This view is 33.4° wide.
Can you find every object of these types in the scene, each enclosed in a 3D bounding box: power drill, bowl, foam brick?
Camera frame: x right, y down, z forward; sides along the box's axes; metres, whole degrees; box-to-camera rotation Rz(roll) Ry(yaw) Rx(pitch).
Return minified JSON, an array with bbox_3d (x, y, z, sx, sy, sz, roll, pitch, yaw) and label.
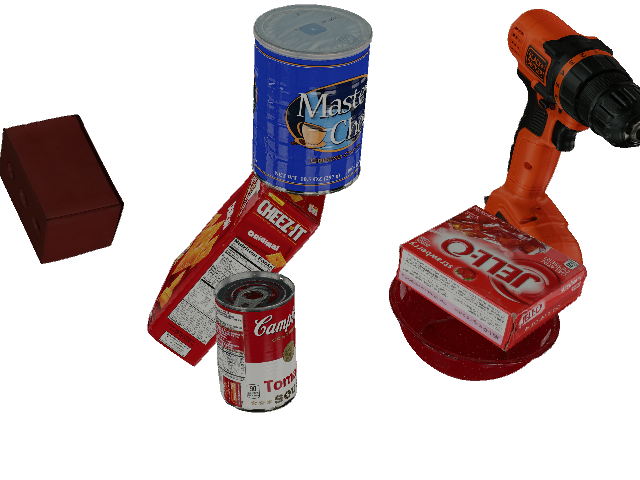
[{"bbox_3d":[0.189,-0.066,0.834,0.057,0.188,0.184,-3,34,-15],"label":"power drill"},{"bbox_3d":[0.140,0.082,1.008,0.162,0.055,0.162,6,34,-4],"label":"bowl"},{"bbox_3d":[-0.170,-0.034,0.695,0.051,0.078,0.053,-17,-26,-30],"label":"foam brick"}]

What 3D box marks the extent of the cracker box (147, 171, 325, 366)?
[{"bbox_3d":[-0.083,0.003,1.105,0.072,0.214,0.164,36,24,-12],"label":"cracker box"}]

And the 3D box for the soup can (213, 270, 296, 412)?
[{"bbox_3d":[-0.054,0.086,0.906,0.068,0.102,0.068,-1,25,0],"label":"soup can"}]

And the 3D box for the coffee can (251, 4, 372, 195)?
[{"bbox_3d":[-0.010,-0.126,0.956,0.103,0.140,0.103,2,35,-2],"label":"coffee can"}]

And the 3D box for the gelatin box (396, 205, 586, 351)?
[{"bbox_3d":[0.103,0.020,0.645,0.073,0.030,0.089,-27,46,-37],"label":"gelatin box"}]
